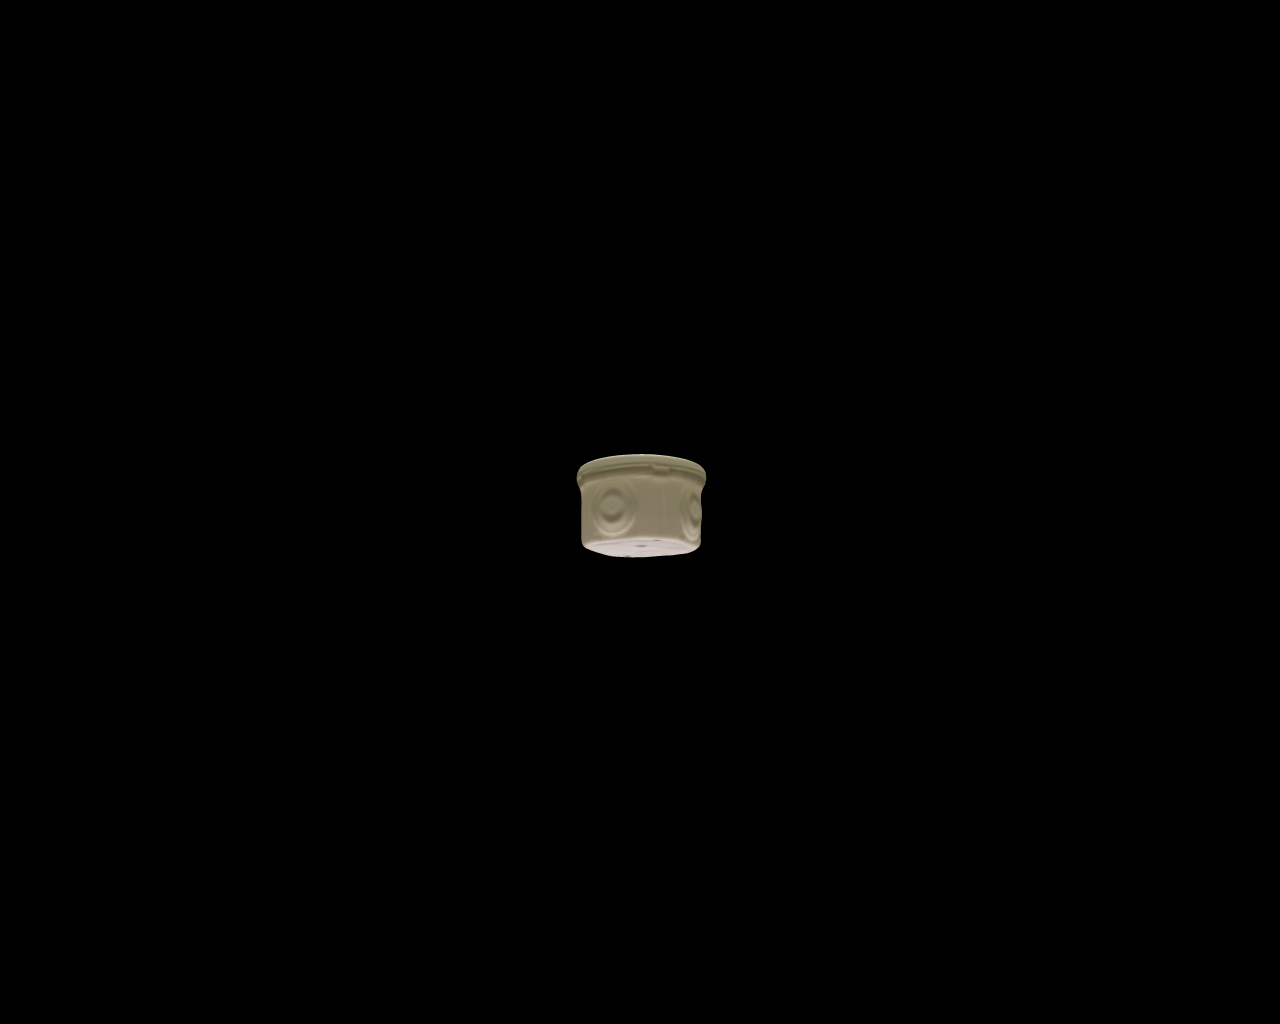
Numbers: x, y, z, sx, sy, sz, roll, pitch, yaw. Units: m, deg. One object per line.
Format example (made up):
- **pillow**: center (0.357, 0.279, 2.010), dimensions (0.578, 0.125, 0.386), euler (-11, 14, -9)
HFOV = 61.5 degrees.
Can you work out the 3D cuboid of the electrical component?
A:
- **electrical component**: center (0.001, -0.003, 0.650), dimensions (0.080, 0.051, 0.080), euler (0, -11, 0)
